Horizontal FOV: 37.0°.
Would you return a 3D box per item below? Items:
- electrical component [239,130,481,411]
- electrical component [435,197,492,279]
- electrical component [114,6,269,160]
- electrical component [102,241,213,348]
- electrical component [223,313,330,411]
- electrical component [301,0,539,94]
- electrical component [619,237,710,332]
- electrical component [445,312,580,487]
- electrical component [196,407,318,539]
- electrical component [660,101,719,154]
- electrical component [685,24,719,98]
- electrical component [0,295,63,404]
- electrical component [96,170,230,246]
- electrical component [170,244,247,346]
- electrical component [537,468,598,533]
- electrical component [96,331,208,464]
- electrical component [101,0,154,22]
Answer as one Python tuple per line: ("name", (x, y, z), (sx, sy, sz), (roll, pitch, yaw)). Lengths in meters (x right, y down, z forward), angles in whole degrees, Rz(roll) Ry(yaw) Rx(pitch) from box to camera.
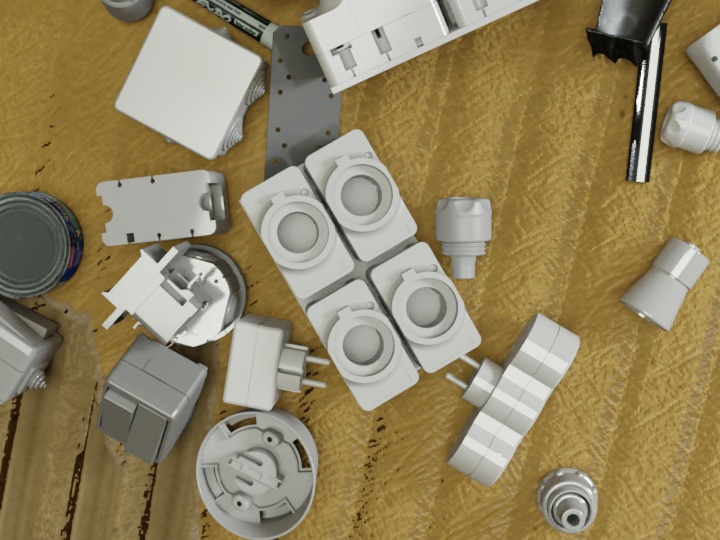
("electrical component", (0.000, 0.000, 0.819), (0.105, 0.060, 0.186), (-31, 93, -4))
("electrical component", (0.080, -0.025, 0.829), (0.043, 0.043, 0.062), (0, 98, 6))
("electrical component", (-0.128, -0.143, 0.836), (0.100, 0.048, 0.099), (28, 98, 3))
("electrical component", (-0.150, 0.020, 0.806), (0.064, 0.042, 0.081), (44, 99, -1))
("electrical component", (-0.062, 0.075, 0.852), (0.077, 0.047, 0.065), (10, 97, 5))
("electrical component", (0.051, -0.199, 0.770), (0.186, 0.105, 0.060), (-24, 107, 4))
("electrical component", (0.234, 0.008, 0.817), (0.044, 0.044, 0.065), (35, 94, 2))
("electrical component", (0.103, 0.092, 0.834), (0.074, 0.052, 0.138), (31, 99, 2))
("electrical component", (-0.080, 0.158, 0.854), (0.099, 0.064, 0.099), (1, 96, 6))
("electrical component", (0.259, -0.103, 0.806), (0.061, 0.035, 0.035), (18, 97, 2))
("electrical component", (0.295, -0.155, 0.792), (0.079, 0.043, 0.077), (-36, 88, 0))
("electrical component", (-0.288, 0.059, 0.867), (0.096, 0.062, 0.061), (34, 98, 2))
("electrical component", (-0.152, -0.048, 0.843), (0.089, 0.056, 0.050), (-6, 93, 7))
("electrical component", (-0.133, 0.021, 0.852), (0.080, 0.051, 0.080), (1, 96, 6))
("electrical component", (0.162, 0.183, 0.832), (0.048, 0.062, 0.048), (1, 96, 6))
("electrical component", (-0.167, 0.107, 0.846), (0.062, 0.061, 0.096), (29, 140, 2))
("electrical component", (-0.183, -0.220, 0.822), (0.040, 0.078, 0.040), (0, 82, 0))
